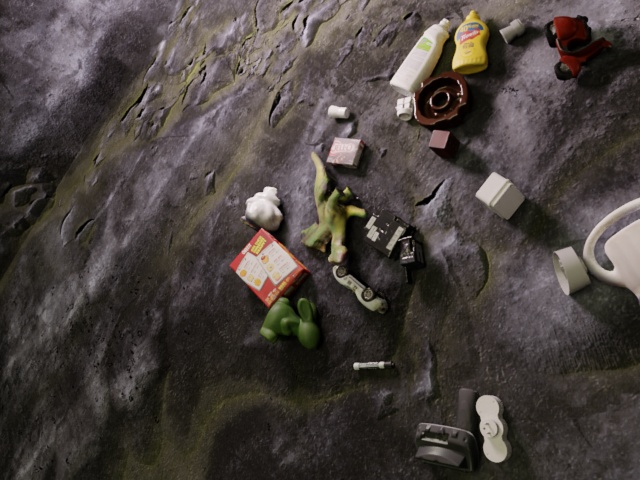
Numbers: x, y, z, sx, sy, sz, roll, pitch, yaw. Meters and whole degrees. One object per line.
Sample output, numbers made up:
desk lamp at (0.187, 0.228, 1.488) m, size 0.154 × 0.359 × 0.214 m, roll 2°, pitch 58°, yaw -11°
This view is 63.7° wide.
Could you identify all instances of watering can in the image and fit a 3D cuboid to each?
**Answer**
watering can at (0.709, -0.001, 1.031) m, size 0.342 × 0.103 × 0.229 m, roll -40°, pitch 54°, yaw 34°

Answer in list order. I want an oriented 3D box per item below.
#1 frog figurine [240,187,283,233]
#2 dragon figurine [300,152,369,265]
frog figurine at (-0.182, -0.104, 1.740) m, size 0.138 × 0.122 × 0.160 m, roll 30°, pitch 83°, yaw 7°
dragon figurine at (0.005, -0.081, 1.609) m, size 0.239 × 0.121 × 0.419 m, roll -52°, pitch 42°, yaw 20°
